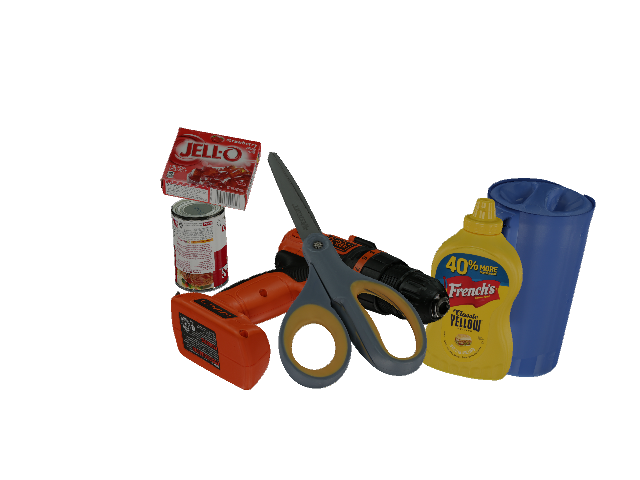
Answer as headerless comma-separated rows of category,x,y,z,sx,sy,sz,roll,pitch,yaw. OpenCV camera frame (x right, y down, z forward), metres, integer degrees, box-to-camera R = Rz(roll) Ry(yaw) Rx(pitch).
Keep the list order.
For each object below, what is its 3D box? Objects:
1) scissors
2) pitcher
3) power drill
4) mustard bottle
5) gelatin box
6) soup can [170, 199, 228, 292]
scissors,-0.013,0.019,0.674,0.096,0.016,0.202,-28,53,-22
pitcher,0.260,0.051,1.371,0.149,0.243,0.145,5,23,2
power drill,-0.013,0.054,0.878,0.187,0.057,0.185,-24,29,-37
mustard bottle,0.165,0.049,1.141,0.096,0.192,0.058,11,16,21
gelatin box,-0.112,-0.075,1.095,0.089,0.073,0.030,12,-37,2
soup can,-0.150,0.004,1.328,0.068,0.102,0.068,0,25,0
